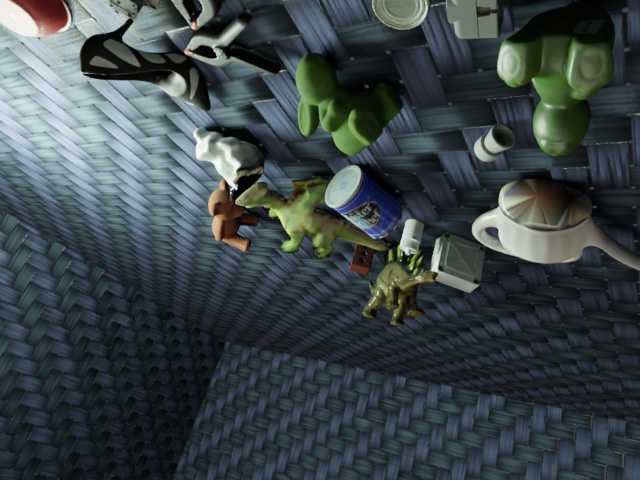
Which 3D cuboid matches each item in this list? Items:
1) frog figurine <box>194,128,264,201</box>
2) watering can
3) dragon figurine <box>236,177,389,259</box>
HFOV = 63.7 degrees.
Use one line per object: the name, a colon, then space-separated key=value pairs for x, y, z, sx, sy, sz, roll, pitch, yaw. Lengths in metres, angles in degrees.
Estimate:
frog figurine: x=-0.202 y=-0.187 z=1.135 sx=0.161 sy=0.123 sz=0.135 roll=53 pitch=170 yaw=13
watering can: x=0.460 y=-0.016 z=0.962 sx=0.348 sy=0.106 sz=0.220 roll=9 pitch=154 yaw=24
dragon figurine: x=0.004 y=-0.062 z=1.232 sx=0.410 sy=0.125 sz=0.238 roll=7 pitch=151 yaw=-11
